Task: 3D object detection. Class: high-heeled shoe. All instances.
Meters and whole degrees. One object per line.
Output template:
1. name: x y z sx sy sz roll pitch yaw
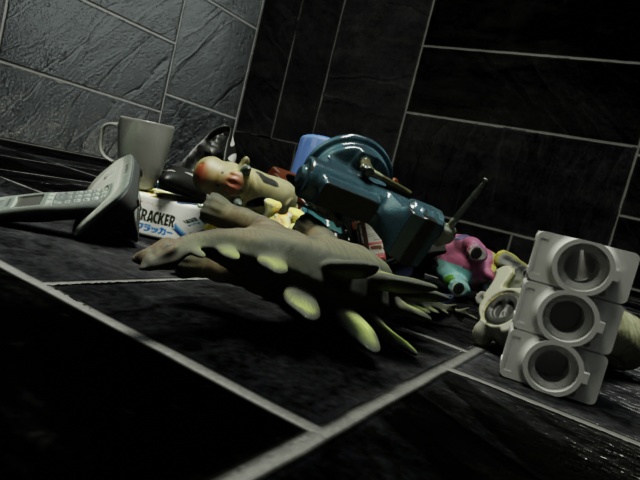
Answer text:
1. high-heeled shoe: -0.199 -0.141 0.912 0.086 0.145 0.248 13 2 4

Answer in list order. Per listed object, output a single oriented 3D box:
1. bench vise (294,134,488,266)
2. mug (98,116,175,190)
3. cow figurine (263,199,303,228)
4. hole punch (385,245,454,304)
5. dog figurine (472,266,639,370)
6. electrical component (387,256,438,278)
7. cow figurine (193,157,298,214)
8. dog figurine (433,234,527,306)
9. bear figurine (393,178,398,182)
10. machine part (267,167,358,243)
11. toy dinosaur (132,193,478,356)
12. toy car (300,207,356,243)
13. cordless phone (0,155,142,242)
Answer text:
1. bench vise: 0.067 -0.071 0.701 0.224 0.128 0.241 9 28 -14
2. mug: -0.289 -0.135 0.837 0.109 0.107 0.081 7 7 -16
3. cow figurine: -0.064 0.016 0.745 0.068 0.098 0.167 19 23 -10
4. hole punch: 0.134 0.064 0.791 0.116 0.092 0.142 -16 -4 23
5. dog figurine: 0.299 0.118 0.657 0.190 0.172 0.121 48 25 -23
6. electrical component: 0.152 0.014 0.975 0.115 0.134 0.058 -17 -40 22
7. cow figurine: -0.113 -0.077 0.838 0.127 0.085 0.194 16 -1 44
8. dog figurine: 0.271 0.038 1.033 0.191 0.108 0.219 18 11 -16
9. bear figurine: 0.149 -0.033 1.118 0.132 0.195 0.120 19 4 33
10. machine part: -0.019 -0.042 1.026 0.202 0.087 0.201 42 14 23
11. toy dinosaur: 0.023 0.047 0.561 0.199 0.105 0.471 26 9 37
12. toy car: -0.002 -0.003 0.840 0.103 0.162 0.109 -20 -29 15
13. cordless phone: -0.337 -0.055 0.723 0.184 0.088 0.147 -3 31 -15
